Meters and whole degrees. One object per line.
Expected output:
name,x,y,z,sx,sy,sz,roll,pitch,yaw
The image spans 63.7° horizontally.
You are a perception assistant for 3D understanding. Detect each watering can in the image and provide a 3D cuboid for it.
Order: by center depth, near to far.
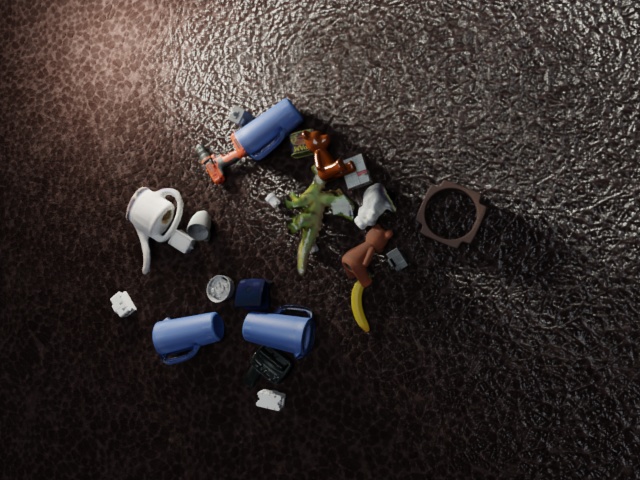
watering can,-0.673,-0.060,2.025,0.226,0.103,0.347,31,94,18

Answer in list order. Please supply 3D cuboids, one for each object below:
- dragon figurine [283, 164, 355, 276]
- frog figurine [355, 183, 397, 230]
dragon figurine,0.006,-0.092,1.827,0.242,0.121,0.415,-12,76,6
frog figurine,0.177,-0.117,1.778,0.158,0.121,0.141,-28,45,21
